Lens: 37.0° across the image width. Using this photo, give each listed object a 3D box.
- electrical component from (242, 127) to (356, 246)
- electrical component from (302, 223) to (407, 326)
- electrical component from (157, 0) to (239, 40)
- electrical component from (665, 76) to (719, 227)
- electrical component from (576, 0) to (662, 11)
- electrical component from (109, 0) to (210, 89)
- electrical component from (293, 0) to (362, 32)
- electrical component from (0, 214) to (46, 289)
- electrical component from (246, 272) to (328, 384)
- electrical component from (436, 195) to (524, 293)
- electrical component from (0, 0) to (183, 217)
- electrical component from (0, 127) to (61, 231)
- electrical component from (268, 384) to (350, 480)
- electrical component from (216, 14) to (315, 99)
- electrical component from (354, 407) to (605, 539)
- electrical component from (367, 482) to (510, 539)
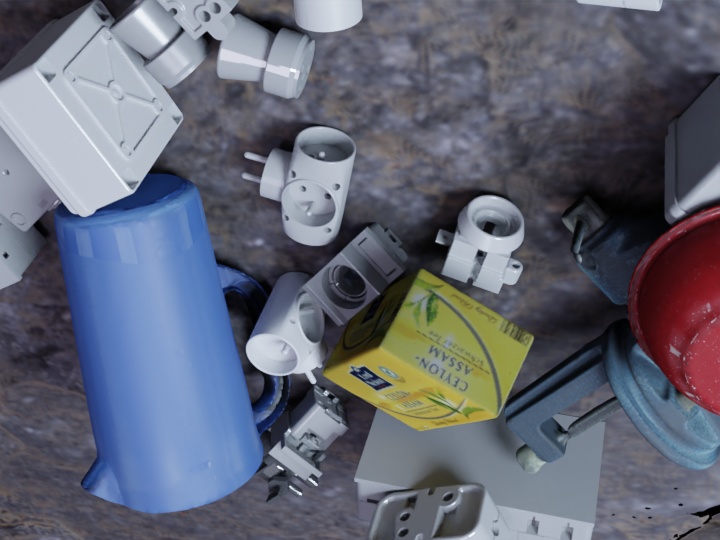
[{"bbox_3d":[-0.047,-0.065,0.778,0.079,0.044,0.077,17,132,5],"label":"electrical component"},{"bbox_3d":[0.000,0.000,0.803,0.042,0.064,0.081,47,128,-4],"label":"electrical component"},{"bbox_3d":[-0.100,-0.186,0.688,0.048,0.055,0.066,-29,115,35],"label":"electrical component"},{"bbox_3d":[0.244,-0.049,0.653,0.109,0.108,0.056,31,128,-8],"label":"electrical component"},{"bbox_3d":[0.150,-0.177,0.614,0.047,0.055,0.055,7,130,18],"label":"electrical component"},{"bbox_3d":[-0.135,-0.157,0.730,0.045,0.045,0.055,-27,117,34],"label":"electrical component"},{"bbox_3d":[-0.022,-0.194,0.664,0.043,0.043,0.081,6,129,14],"label":"electrical component"},{"bbox_3d":[-0.358,-0.062,0.873,0.105,0.060,0.186,-20,120,31],"label":"electrical component"},{"bbox_3d":[-0.050,0.055,0.857,0.044,0.077,0.079,-11,124,26],"label":"electrical component"},{"bbox_3d":[0.089,-0.020,0.771,0.066,0.048,0.055,19,139,2],"label":"electrical component"},{"bbox_3d":[-0.188,-0.112,0.743,0.056,0.108,0.108,-19,120,27],"label":"electrical component"},{"bbox_3d":[-0.262,-0.088,0.828,0.100,0.048,0.100,42,129,-17],"label":"electrical component"},{"bbox_3d":[-0.044,0.137,0.927,0.042,0.081,0.063,39,101,-16],"label":"electrical component"},{"bbox_3d":[-0.063,-0.142,0.719,0.055,0.045,0.045,18,132,3],"label":"electrical component"},{"bbox_3d":[0.099,0.167,0.882,0.186,0.105,0.060,9,131,12],"label":"electrical component"},{"bbox_3d":[0.062,0.204,0.816,0.095,0.053,0.059,-14,123,28],"label":"electrical component"}]
